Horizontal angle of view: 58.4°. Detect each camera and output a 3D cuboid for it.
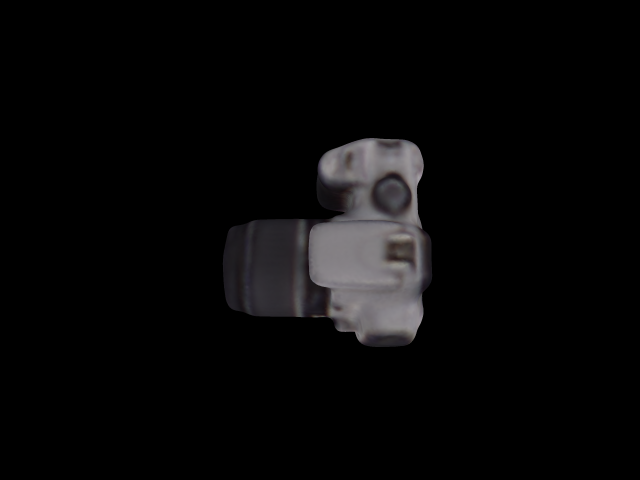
[{"bbox_3d":[0.004,0.001,0.400,0.137,0.101,0.143,0,77,0],"label":"camera"}]
